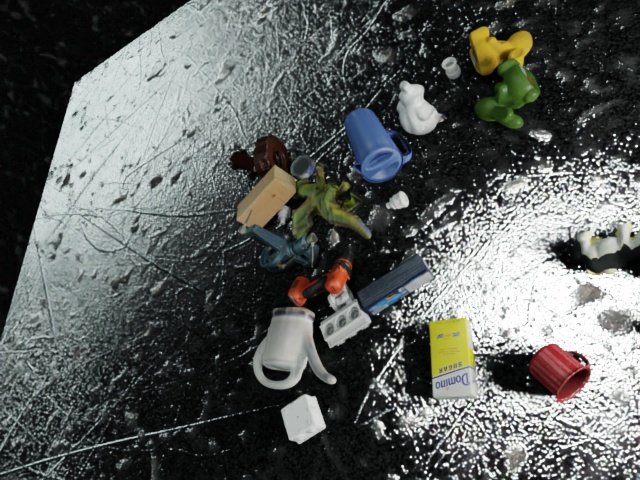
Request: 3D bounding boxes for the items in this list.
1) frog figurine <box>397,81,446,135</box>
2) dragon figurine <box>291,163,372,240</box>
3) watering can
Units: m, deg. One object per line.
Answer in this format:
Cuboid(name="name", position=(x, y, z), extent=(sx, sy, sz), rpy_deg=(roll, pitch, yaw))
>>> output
Cuboid(name="frog figurine", position=(0.283, -0.391, 1.535), extent=(0.122, 0.157, 0.140), rpy_deg=(-49, 47, 4))
Cuboid(name="dragon figurine", position=(0.005, -0.081, 1.605), extent=(0.239, 0.121, 0.419), rpy_deg=(-49, 42, 25))
Cuboid(name="watering can", position=(-0.062, 0.287, 1.382), extent=(0.345, 0.103, 0.228), rpy_deg=(-14, 56, 46))
